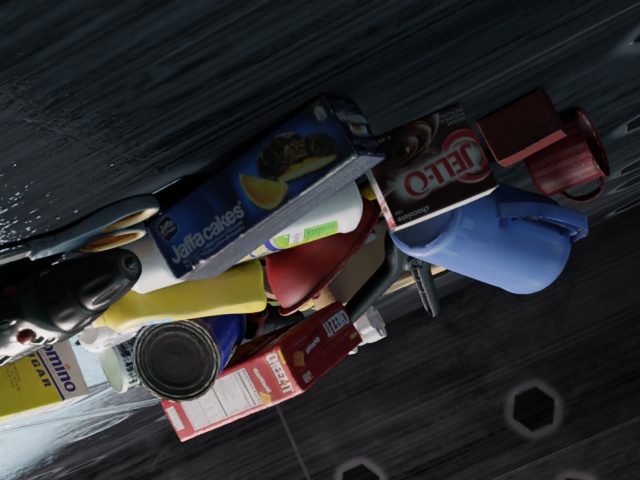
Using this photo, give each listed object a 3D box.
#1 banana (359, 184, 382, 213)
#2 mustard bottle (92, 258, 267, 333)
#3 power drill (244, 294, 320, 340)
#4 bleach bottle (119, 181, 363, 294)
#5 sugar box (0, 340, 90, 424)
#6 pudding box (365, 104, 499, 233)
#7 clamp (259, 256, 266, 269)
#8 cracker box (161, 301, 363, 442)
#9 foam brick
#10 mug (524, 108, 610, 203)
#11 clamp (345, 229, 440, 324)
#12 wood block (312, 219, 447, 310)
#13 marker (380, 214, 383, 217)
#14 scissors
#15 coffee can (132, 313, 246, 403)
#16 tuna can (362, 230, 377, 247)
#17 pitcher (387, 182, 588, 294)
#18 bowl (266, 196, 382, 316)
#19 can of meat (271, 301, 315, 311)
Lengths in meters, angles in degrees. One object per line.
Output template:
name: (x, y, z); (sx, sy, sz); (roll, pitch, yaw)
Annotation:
banana: (0.041, -0.036, 1.229); (0.198, 0.037, 0.069); (-32, -174, 42)
mustard bottle: (-0.152, 0.056, 1.059); (0.191, 0.058, 0.096); (-9, -175, -8)
power drill: (-0.072, 0.084, 1.405); (0.184, 0.057, 0.188); (1, 155, -29)
bleach bottle: (-0.088, -0.005, 1.006); (0.250, 0.068, 0.102); (-21, 170, -8)
sugar box: (-0.325, 0.140, 1.104); (0.048, 0.093, 0.175); (-30, 169, 30)
pudding box: (0.104, -0.069, 1.035); (0.113, 0.090, 0.039); (-23, 171, -7)
clamp: (-0.108, 0.022, 1.163); (0.120, 0.039, 0.171); (-22, 165, 25)
cracker box: (-0.075, 0.164, 1.356); (0.214, 0.072, 0.164); (-27, -177, 33)
foam brick: (0.218, -0.120, 1.146); (0.078, 0.053, 0.051); (-27, 170, 17)
mug: (0.309, -0.096, 1.329); (0.082, 0.117, 0.093); (-24, -155, 26)
clamp: (0.107, 0.027, 1.383); (0.164, 0.036, 0.210); (-11, 127, -31)
wood block: (0.085, 0.026, 1.480); (0.205, 0.091, 0.090); (-21, 170, -21)
marker: (0.074, -0.037, 1.333); (0.120, 0.020, 0.020); (-14, 165, -47)
scissors: (-0.209, -0.003, 0.854); (0.096, 0.016, 0.201); (-34, 167, 36)
coffee can: (-0.150, 0.117, 1.252); (0.103, 0.103, 0.140); (-27, -172, 14)
tuna can: (0.028, -0.003, 1.359); (0.086, 0.034, 0.086); (-24, 170, -5)
pitcher: (0.201, -0.017, 1.295); (0.242, 0.145, 0.149); (14, 115, -47)
bowl: (-0.007, 0.001, 1.126); (0.162, 0.055, 0.162); (-46, -169, 11)
can of meat: (-0.029, 0.072, 1.549); (0.083, 0.057, 0.102); (-14, 165, -37)
